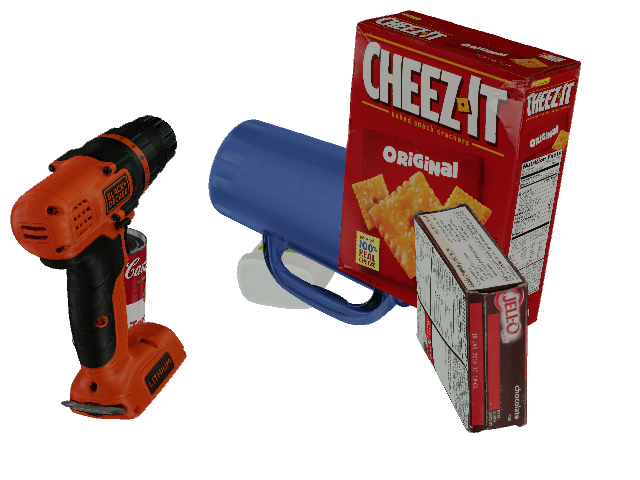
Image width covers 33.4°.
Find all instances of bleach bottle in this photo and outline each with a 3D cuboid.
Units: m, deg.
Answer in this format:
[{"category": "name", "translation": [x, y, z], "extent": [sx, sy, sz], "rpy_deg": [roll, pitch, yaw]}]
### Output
[{"category": "bleach bottle", "translation": [-0.008, -0.011, 1.331], "extent": [0.103, 0.068, 0.250], "rpy_deg": [8, 34, 19]}]

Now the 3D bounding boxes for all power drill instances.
[{"category": "power drill", "translation": [-0.144, 0.017, 0.764], "extent": [0.057, 0.188, 0.184], "rpy_deg": [2, 25, 21]}]

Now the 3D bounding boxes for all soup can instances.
[{"category": "soup can", "translation": [-0.193, 0.046, 0.969], "extent": [0.068, 0.102, 0.068], "rpy_deg": [4, 21, -2]}]

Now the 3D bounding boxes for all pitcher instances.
[{"category": "pitcher", "translation": [0.005, -0.028, 1.084], "extent": [0.243, 0.145, 0.149], "rpy_deg": [23, 27, 23]}]

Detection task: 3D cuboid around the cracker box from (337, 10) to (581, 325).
[{"category": "cracker box", "translation": [0.096, -0.050, 0.817], "extent": [0.071, 0.214, 0.164], "rpy_deg": [-22, 36, -40]}]

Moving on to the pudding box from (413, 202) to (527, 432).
[{"category": "pudding box", "translation": [0.085, 0.041, 0.611], "extent": [0.039, 0.090, 0.113], "rpy_deg": [-8, 26, -9]}]
